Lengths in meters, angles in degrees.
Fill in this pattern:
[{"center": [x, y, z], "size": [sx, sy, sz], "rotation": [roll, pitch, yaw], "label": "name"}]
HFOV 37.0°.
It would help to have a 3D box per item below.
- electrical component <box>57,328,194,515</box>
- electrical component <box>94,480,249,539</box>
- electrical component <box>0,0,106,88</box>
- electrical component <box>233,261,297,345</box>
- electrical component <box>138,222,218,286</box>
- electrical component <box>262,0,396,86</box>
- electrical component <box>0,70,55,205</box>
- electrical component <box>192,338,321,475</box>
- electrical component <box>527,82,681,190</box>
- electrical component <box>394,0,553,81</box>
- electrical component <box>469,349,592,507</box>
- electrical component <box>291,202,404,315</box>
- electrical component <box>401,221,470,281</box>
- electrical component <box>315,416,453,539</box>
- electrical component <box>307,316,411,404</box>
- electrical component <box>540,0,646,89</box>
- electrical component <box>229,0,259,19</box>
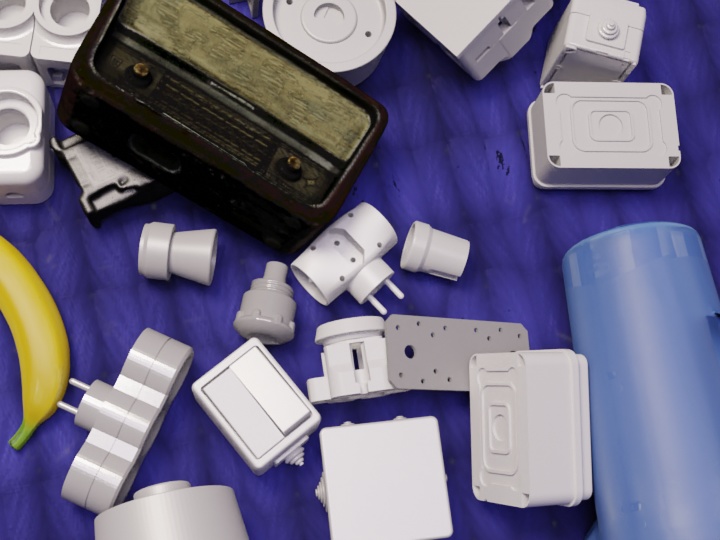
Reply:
[{"center": [-0.186, 0.105, 0.796], "size": [0.074, 0.052, 0.138], "rotation": [24, 74, 2], "label": "electrical component"}, {"center": [-0.134, 0.182, 0.753], "size": [0.108, 0.108, 0.060], "rotation": [-12, 70, -9], "label": "electrical component"}, {"center": [-0.282, -0.205, 0.869], "size": [0.150, 0.061, 0.089], "rotation": [6, 74, -4], "label": "electrical component"}, {"center": [-0.070, 0.024, 0.835], "size": [0.048, 0.048, 0.062], "rotation": [11, 67, -2], "label": "electrical component"}, {"center": [-0.141, -0.013, 0.837], "size": [0.055, 0.045, 0.045], "rotation": [7, 74, -3], "label": "electrical component"}, {"center": [-0.027, -0.200, 0.893], "size": [0.108, 0.060, 0.108], "rotation": [1, 74, -5], "label": "electrical component"}, {"center": [-0.272, -0.106, 0.843], "size": [0.054, 0.059, 0.095], "rotation": [-2, 75, -6], "label": "electrical component"}, {"center": [-0.073, 0.107, 0.802], "size": [0.062, 0.061, 0.096], "rotation": [-38, 81, -14], "label": "electrical component"}, {"center": [0.199, -0.109, 0.891], "size": [0.113, 0.057, 0.078], "rotation": [0, 74, -5], "label": "electrical component"}, {"center": [0.123, -0.259, 0.882], "size": [0.186, 0.060, 0.105], "rotation": [-46, 60, 8], "label": "electrical component"}, {"center": [0.126, 0.116, 0.798], "size": [0.057, 0.078, 0.113], "rotation": [2, 84, -27], "label": "electrical component"}, {"center": [0.000, 0.000, 0.848], "size": [0.077, 0.043, 0.079], "rotation": [-42, 82, -14], "label": "electrical component"}, {"center": [0.060, -0.014, 0.860], "size": [0.046, 0.040, 0.040], "rotation": [17, 73, -6], "label": "electrical component"}, {"center": [0.017, 0.160, 0.802], "size": [0.100, 0.048, 0.099], "rotation": [-5, 75, -7], "label": "electrical component"}, {"center": [-0.003, 0.068, 0.822], "size": [0.078, 0.058, 0.057], "rotation": [-7, 78, -7], "label": "electrical component"}, {"center": [0.195, -0.189, 0.892], "size": [0.062, 0.096, 0.061], "rotation": [14, 73, -2], "label": "electrical component"}, {"center": [-0.087, -0.262, 0.915], "size": [0.064, 0.042, 0.081], "rotation": [-14, 77, -13], "label": "electrical component"}]
